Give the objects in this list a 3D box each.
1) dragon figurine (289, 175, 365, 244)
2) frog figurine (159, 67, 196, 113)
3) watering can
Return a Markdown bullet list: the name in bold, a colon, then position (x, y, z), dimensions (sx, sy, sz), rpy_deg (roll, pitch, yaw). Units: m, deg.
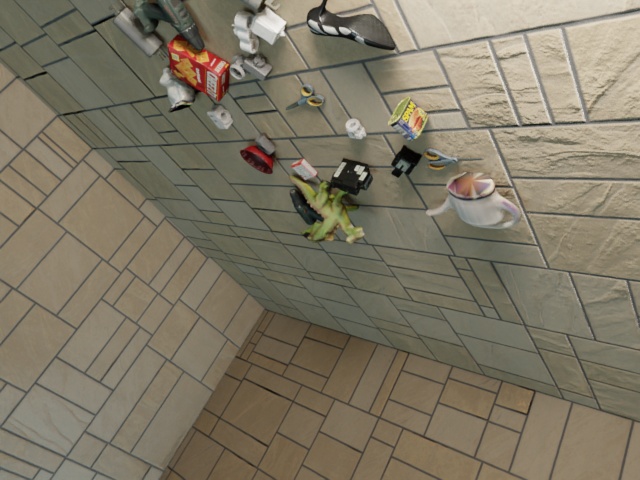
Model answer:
- **dragon figurine**: position (0.006, -0.105, 2.095), dimensions (0.412, 0.246, 0.120), rpy_deg (21, 158, 18)
- **frog figurine**: position (-0.563, -0.598, 2.026), dimensions (0.137, 0.123, 0.159), rpy_deg (-8, 99, 66)
- **watering can**: position (0.466, -0.119, 1.660), dimensions (0.348, 0.106, 0.220), rpy_deg (10, 148, 40)
